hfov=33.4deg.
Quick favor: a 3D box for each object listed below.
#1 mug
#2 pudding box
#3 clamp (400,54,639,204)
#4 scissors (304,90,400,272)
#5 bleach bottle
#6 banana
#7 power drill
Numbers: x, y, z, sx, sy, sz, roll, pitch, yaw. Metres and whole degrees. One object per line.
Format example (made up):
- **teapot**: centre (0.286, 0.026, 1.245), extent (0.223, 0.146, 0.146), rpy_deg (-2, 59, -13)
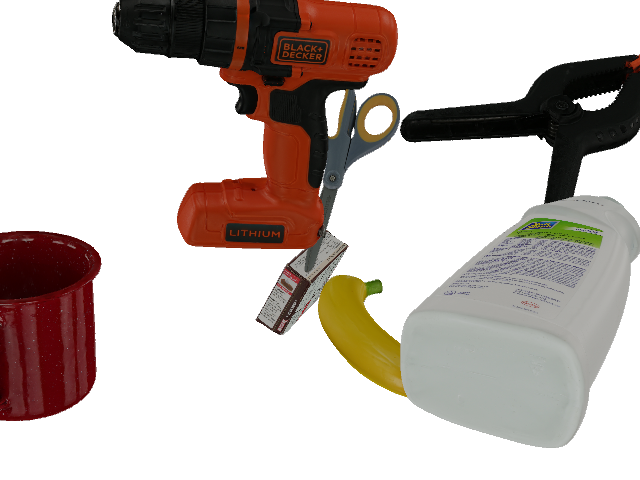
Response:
- **mug**: centre (-0.173, 0.055, 0.605), extent (0.093, 0.081, 0.117), rpy_deg (5, 25, 4)
- **pudding box**: centre (-0.020, 0.048, 1.242), extent (0.039, 0.090, 0.113), rpy_deg (33, 32, 8)
- **clamp**: centre (0.192, -0.085, 0.840), extent (0.209, 0.036, 0.165), rpy_deg (-26, 51, -19)
- **scissors**: centre (0.032, -0.068, 1.058), extent (0.096, 0.202, 0.016), rpy_deg (-1, -12, 4)
- **bleach bottle**: centre (0.142, 0.027, 0.633), extent (0.103, 0.068, 0.250), rpy_deg (12, 26, 28)
- **banana**: centre (0.037, 0.068, 0.830), extent (0.069, 0.037, 0.198), rpy_deg (-5, 24, -10)
- **power drill**: centre (-0.052, -0.081, 0.724), extent (0.184, 0.188, 0.057), rpy_deg (3, 39, -12)
